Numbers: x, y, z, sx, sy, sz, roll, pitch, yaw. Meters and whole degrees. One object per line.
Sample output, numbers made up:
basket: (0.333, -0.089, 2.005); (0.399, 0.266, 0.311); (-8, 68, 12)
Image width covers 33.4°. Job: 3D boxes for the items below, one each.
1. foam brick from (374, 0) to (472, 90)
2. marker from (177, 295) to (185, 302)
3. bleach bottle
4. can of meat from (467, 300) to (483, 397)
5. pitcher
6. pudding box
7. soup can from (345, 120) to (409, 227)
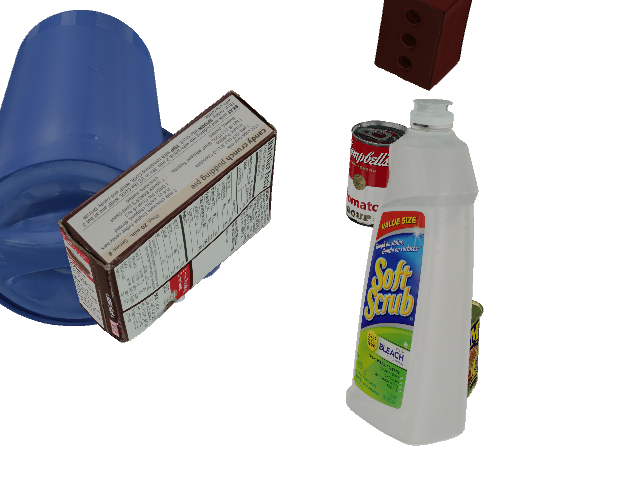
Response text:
foam brick: (0.080, -0.166, 0.819); (0.053, 0.078, 0.051); (28, 52, 19)
marker: (-0.168, 0.012, 1.184); (0.020, 0.121, 0.020); (-5, 26, 2)
bleach bottle: (0.071, 0.019, 0.800); (0.067, 0.251, 0.103); (-7, 18, -30)
can of meat: (0.113, 0.112, 1.006); (0.058, 0.084, 0.101); (11, 29, 26)
pitcher: (-0.160, -0.062, 0.760); (0.145, 0.149, 0.243); (-23, 38, 9)
pudding box: (-0.073, -0.010, 0.537); (0.039, 0.113, 0.090); (39, -25, 16)
soup can: (0.064, -0.074, 1.187); (0.068, 0.102, 0.068); (3, 28, -2)
